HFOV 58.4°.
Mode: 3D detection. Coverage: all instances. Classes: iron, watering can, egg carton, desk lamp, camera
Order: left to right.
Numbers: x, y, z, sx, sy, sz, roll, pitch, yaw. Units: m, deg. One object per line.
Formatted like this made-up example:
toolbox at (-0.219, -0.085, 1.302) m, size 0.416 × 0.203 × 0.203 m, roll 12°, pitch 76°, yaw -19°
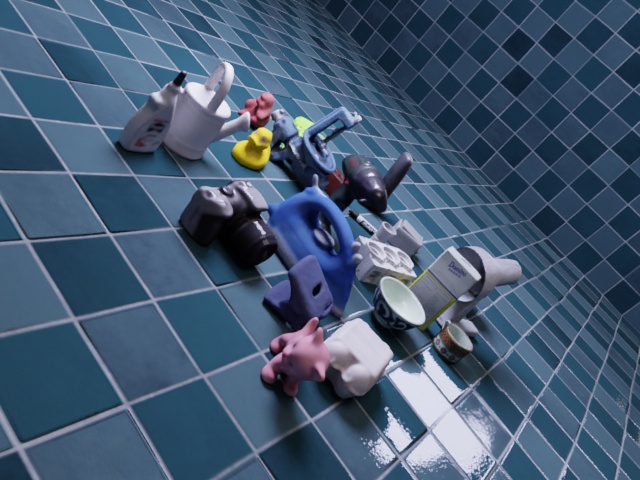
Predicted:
watering can at (-0.217, -0.257, 1.113) m, size 0.173 × 0.193 × 0.100 m, roll 9°, pitch 41°, yaw -49°
camera at (-0.137, -0.029, 0.980) m, size 0.136 × 0.100 × 0.144 m, roll 51°, pitch 27°, yaw 18°
iron at (0.010, 0.004, 1.091) m, size 0.119 × 0.141 × 0.258 m, roll 1°, pitch 48°, yaw -55°
egg carton at (0.057, 0.195, 0.944) m, size 0.107 × 0.069 × 0.151 m, roll 46°, pitch 26°, yaw 8°
desk lamp at (0.351, 0.114, 1.321) m, size 0.204 × 0.213 × 0.117 m, roll 15°, pitch 36°, yaw -44°

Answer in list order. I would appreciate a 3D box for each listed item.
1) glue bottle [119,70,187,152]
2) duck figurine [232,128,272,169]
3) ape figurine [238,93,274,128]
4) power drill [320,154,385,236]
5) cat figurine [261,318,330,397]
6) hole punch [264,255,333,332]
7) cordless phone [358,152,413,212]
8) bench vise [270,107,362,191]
glue bottle at (-0.281, -0.227, 1.000) m, size 0.037 × 0.173 × 0.078 m, roll 48°, pitch 26°, yaw 13°
duck figurine at (-0.138, -0.212, 1.281) m, size 0.077 × 0.086 × 0.105 m, roll 48°, pitch 26°, yaw 13°
ape figurine at (-0.150, -0.332, 1.444) m, size 0.076 × 0.092 × 0.077 m, roll 26°, pitch 30°, yaw -30°
power drill at (0.054, -0.083, 1.212) m, size 0.076 × 0.208 × 0.229 m, roll 31°, pitch 27°, yaw -22°
cat figurine at (-0.023, 0.162, 0.825) m, size 0.067 × 0.117 × 0.128 m, roll 36°, pitch 26°, yaw -13°
hole punch at (-0.021, 0.091, 0.970) m, size 0.101 × 0.091 × 0.109 m, roll 44°, pitch 25°, yaw 4°
cordless phone at (0.178, -0.183, 1.570) m, size 0.094 × 0.185 × 0.147 m, roll 20°, pitch 33°, yaw -39°
bench vise at (-0.019, -0.244, 1.343) m, size 0.208 × 0.219 × 0.121 m, roll 35°, pitch 26°, yaw -15°
